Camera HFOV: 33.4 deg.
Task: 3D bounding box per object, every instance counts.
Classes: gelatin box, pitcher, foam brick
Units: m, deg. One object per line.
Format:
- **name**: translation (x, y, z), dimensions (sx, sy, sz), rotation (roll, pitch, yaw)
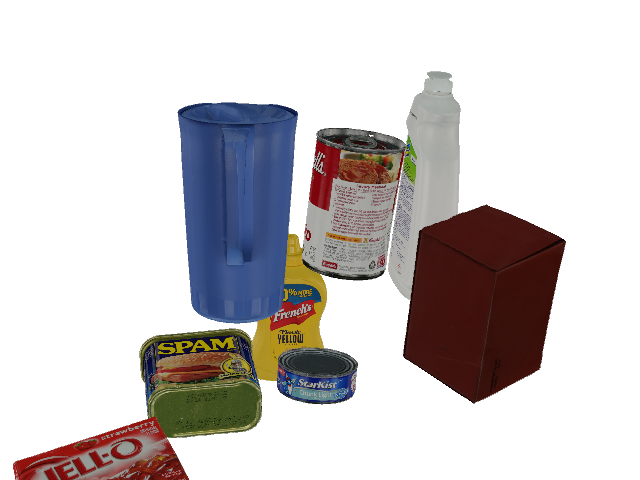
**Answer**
- **gelatin box**: translation (-0.124, 0.142, 0.609), dimensions (0.089, 0.030, 0.073), rotation (-15, 27, -19)
- **pitcher**: translation (-0.094, -0.031, 1.208), dimensions (0.145, 0.243, 0.148), rotation (16, 22, 38)
- **foam brick**: translation (0.080, 0.030, 0.529), dimensions (0.052, 0.078, 0.051), rotation (-19, 37, -37)

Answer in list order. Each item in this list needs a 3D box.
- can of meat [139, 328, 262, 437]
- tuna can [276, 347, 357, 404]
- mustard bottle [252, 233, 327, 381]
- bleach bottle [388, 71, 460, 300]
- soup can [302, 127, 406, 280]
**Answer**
- **can of meat**: translation (-0.104, 0.125, 0.929), dimensions (0.102, 0.057, 0.084), rotation (-4, 27, -10)
- **tuna can**: translation (-0.004, 0.144, 1.140), dimensions (0.086, 0.034, 0.086), rotation (4, 13, -1)
- **mustard bottle**: translation (-0.040, 0.084, 1.362), dimensions (0.096, 0.192, 0.058), rotation (-1, 20, -8)
- **bleach bottle**: translation (0.125, -0.064, 1.212), dimensions (0.068, 0.251, 0.103), rotation (-2, 24, -14)
- **soup can**: translation (0.025, -0.028, 0.812), dimensions (0.068, 0.102, 0.068), rotation (7, 18, -2)
